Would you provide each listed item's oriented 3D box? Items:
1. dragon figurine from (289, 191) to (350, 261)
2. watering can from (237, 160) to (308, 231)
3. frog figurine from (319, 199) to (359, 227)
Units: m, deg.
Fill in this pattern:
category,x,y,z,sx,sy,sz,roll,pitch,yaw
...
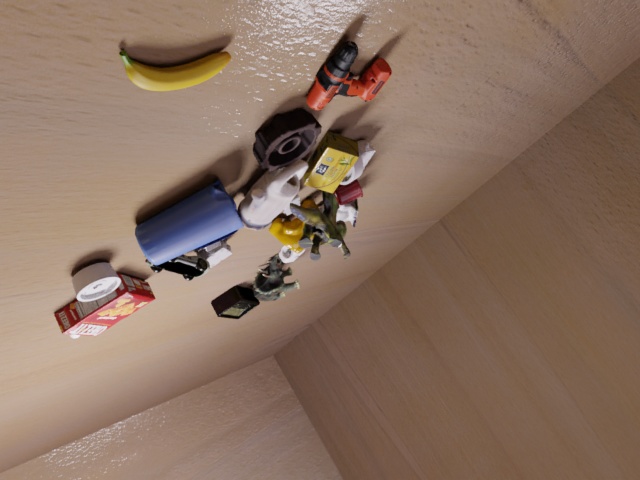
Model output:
category,x,y,z,sx,sy,sz,roll,pitch,yaw
dragon figurine,0.005,-0.081,1.611,0.122,0.248,0.402,-12,144,17
watering can,-0.143,-0.113,1.351,0.221,0.104,0.353,-45,179,29
frog figurine,0.056,-0.111,1.858,0.159,0.124,0.136,5,167,-3
